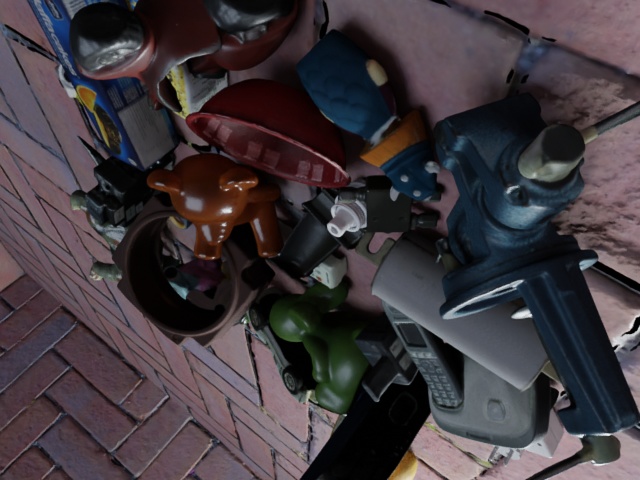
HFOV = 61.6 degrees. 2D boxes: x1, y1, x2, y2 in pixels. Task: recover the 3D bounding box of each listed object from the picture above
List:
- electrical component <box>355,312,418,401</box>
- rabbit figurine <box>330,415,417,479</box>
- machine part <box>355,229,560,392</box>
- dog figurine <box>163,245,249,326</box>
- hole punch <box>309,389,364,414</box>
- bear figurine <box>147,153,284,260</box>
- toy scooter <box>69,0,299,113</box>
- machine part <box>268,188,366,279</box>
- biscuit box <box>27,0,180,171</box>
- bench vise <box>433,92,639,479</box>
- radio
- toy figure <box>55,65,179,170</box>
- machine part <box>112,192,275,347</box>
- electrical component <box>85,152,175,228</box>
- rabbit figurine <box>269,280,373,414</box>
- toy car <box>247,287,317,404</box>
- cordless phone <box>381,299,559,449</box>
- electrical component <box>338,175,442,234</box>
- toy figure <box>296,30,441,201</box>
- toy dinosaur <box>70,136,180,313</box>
[{"bbox_3d":[0.082,0.135,0.637,0.074,0.119,0.048,51,150,-19],"label":"electrical component"},{"bbox_3d":[0.104,0.381,0.926,0.173,0.162,0.122,39,144,-29],"label":"rabbit figurine"},{"bbox_3d":[0.137,0.064,0.514,0.243,0.079,0.079,32,149,18],"label":"machine part"},{"bbox_3d":[-0.201,0.100,0.967,0.192,0.108,0.219,37,155,7],"label":"dog figurine"},{"bbox_3d":[0.042,0.227,0.860,0.142,0.092,0.115,3,162,46],"label":"hole punch"},{"bbox_3d":[-0.105,-0.030,0.593,0.196,0.120,0.131,-91,-2,-81],"label":"bear figurine"},{"bbox_3d":[-0.107,-0.160,0.453,0.135,0.184,0.075,117,129,-73],"label":"toy scooter"},{"bbox_3d":[-0.001,-0.002,0.617,0.084,0.039,0.139,42,129,-5],"label":"machine part"},{"bbox_3d":[-0.207,-0.165,0.528,0.063,0.059,0.202,27,148,28],"label":"biscuit box"},{"bbox_3d":[0.152,0.029,0.367,0.223,0.129,0.240,113,140,-67],"label":"bench vise"},{"bbox_3d":[0.068,0.252,0.696,0.073,0.229,0.131,40,146,6],"label":"radio"},{"bbox_3d":[-0.260,-0.179,0.698,0.082,0.089,0.180,-23,123,30],"label":"toy figure"},{"bbox_3d":[-0.185,0.039,0.778,0.201,0.087,0.201,44,114,4],"label":"machine part"},{"bbox_3d":[-0.281,-0.082,0.794,0.058,0.134,0.115,40,149,6],"label":"electrical component"},{"bbox_3d":[-0.003,0.130,0.731,0.170,0.121,0.159,29,146,20],"label":"rabbit figurine"},{"bbox_3d":[-0.045,0.157,0.819,0.202,0.073,0.056,56,144,28],"label":"toy car"},{"bbox_3d":[0.153,0.122,0.572,0.184,0.089,0.147,56,150,-13],"label":"cordless phone"},{"bbox_3d":[0.064,-0.031,0.499,0.094,0.021,0.063,0,140,4],"label":"electrical component"},{"bbox_3d":[0.047,-0.098,0.439,0.154,0.058,0.064,47,166,-14],"label":"toy figure"},{"bbox_3d":[-0.357,0.003,1.031,0.192,0.131,0.404,20,140,16],"label":"toy dinosaur"}]
